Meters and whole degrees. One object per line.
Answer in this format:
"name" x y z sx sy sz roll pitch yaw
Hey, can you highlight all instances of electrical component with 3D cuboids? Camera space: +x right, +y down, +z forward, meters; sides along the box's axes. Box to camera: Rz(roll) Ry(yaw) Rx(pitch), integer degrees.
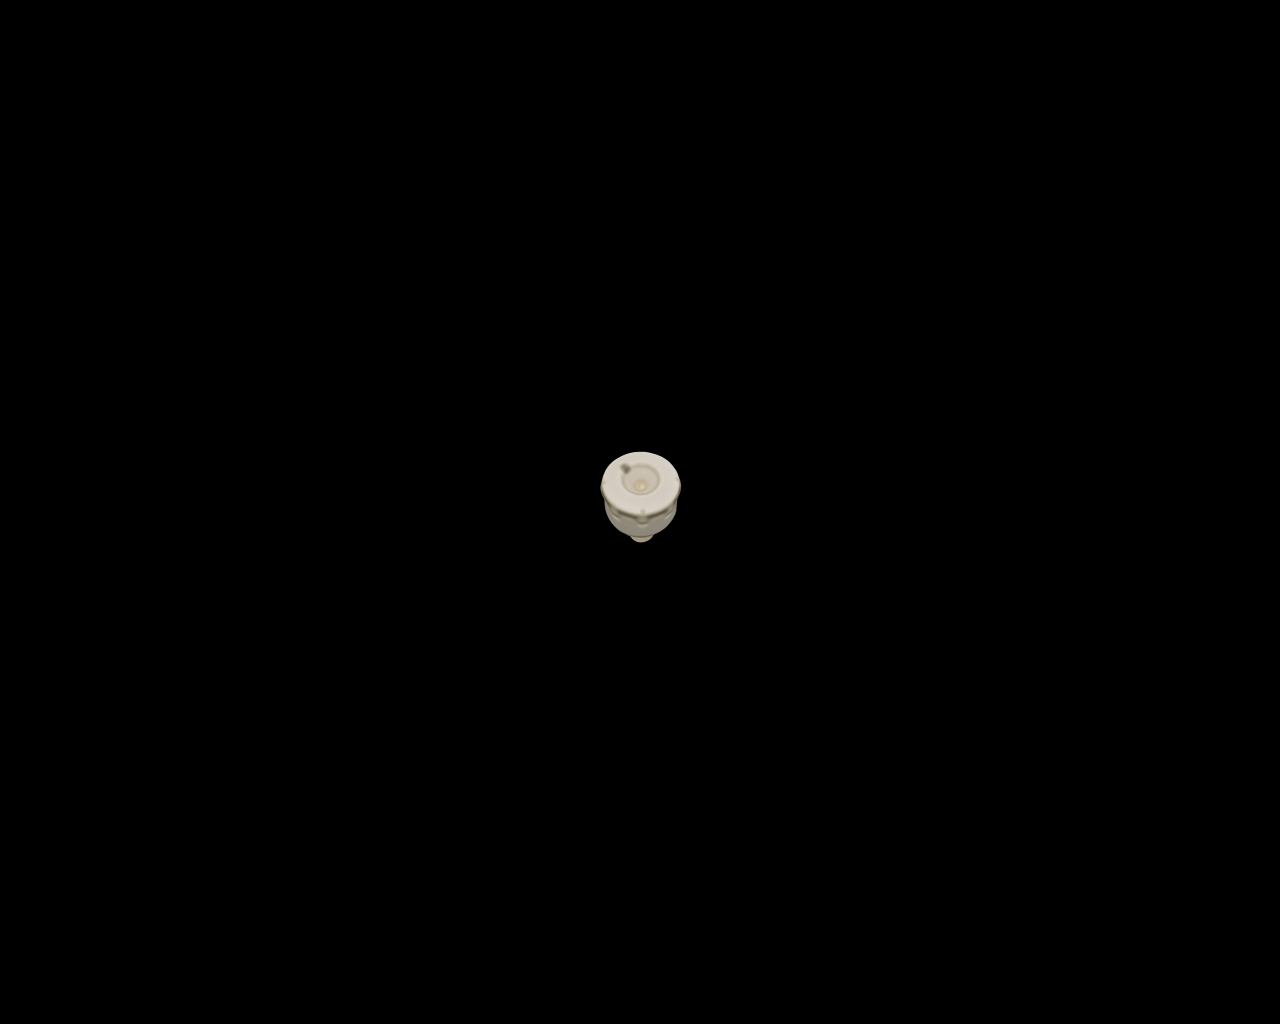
"electrical component" 0.001 -0.003 0.650 0.048 0.048 0.062 0 -34 0
